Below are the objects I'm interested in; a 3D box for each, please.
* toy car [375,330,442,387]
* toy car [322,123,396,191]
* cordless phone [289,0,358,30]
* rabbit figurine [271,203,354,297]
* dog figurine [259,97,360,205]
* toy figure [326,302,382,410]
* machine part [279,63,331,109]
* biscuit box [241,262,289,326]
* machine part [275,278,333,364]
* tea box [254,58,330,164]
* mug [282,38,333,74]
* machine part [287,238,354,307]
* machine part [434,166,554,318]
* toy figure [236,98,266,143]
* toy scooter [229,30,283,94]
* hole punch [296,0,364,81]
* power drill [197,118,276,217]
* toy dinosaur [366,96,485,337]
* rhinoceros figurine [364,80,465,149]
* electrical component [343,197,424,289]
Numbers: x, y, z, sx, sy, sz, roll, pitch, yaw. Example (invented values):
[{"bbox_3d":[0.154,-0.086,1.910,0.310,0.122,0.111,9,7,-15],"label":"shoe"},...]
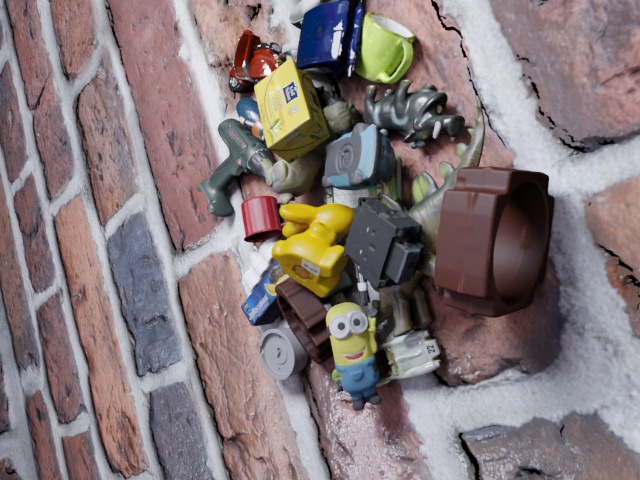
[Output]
[{"bbox_3d":[0.132,0.218,0.973,0.202,0.056,0.073,-29,74,40],"label":"toy car"},{"bbox_3d":[0.077,-0.131,0.936,0.162,0.103,0.109,-12,70,59],"label":"toy car"},{"bbox_3d":[-0.022,-0.442,0.979,0.147,0.184,0.088,-6,93,41],"label":"cordless phone"},{"bbox_3d":[-0.002,-0.003,0.998,0.163,0.173,0.121,26,150,20],"label":"rabbit figurine"},{"bbox_3d":[-0.010,-0.167,1.025,0.191,0.121,0.172,-14,80,40],"label":"dog figurine"},{"bbox_3d":[0.056,0.200,0.945,0.089,0.082,0.180,-6,99,62],"label":"toy figure"},{"bbox_3d":[-0.036,-0.294,1.072,0.139,0.039,0.084,40,128,-1],"label":"machine part"},{"bbox_3d":[-0.092,0.106,1.160,0.202,0.063,0.059,-51,60,31],"label":"biscuit box"},{"bbox_3d":[-0.024,0.155,1.055,0.179,0.056,0.179,53,161,27],"label":"machine part"},{"bbox_3d":[-0.054,-0.236,0.982,0.098,0.068,0.170,-32,51,22],"label":"tea box"},{"bbox_3d":[-0.026,-0.360,1.046,0.107,0.109,0.080,10,106,52],"label":"mug"},{"bbox_3d":[-0.003,0.037,1.067,0.079,0.079,0.243,-42,66,35],"label":"machine part"},{"bbox_3d":[0.247,-0.001,0.759,0.087,0.201,0.201,14,102,43],"label":"machine part"},{"bbox_3d":[-0.127,-0.254,1.168,0.064,0.057,0.155,-44,59,7],"label":"toy figure"},{"bbox_3d":[-0.135,-0.385,1.158,0.184,0.075,0.135,16,104,44],"label":"toy scooter"},{"bbox_3d":[0.018,-0.352,0.944,0.116,0.092,0.142,-176,97,-71],"label":"hole punch"},{"bbox_3d":[-0.188,-0.146,1.217,0.207,0.086,0.232,-52,59,35],"label":"power drill"},{"bbox_3d":[0.165,0.000,0.888,0.199,0.105,0.471,51,127,26],"label":"toy dinosaur"},{"bbox_3d":[0.154,-0.212,0.913,0.191,0.073,0.112,15,102,40],"label":"rhinoceros figurine"},{"bbox_3d":[0.102,0.008,0.848,0.134,0.058,0.114,41,129,45],"label":"electrical component"}]
